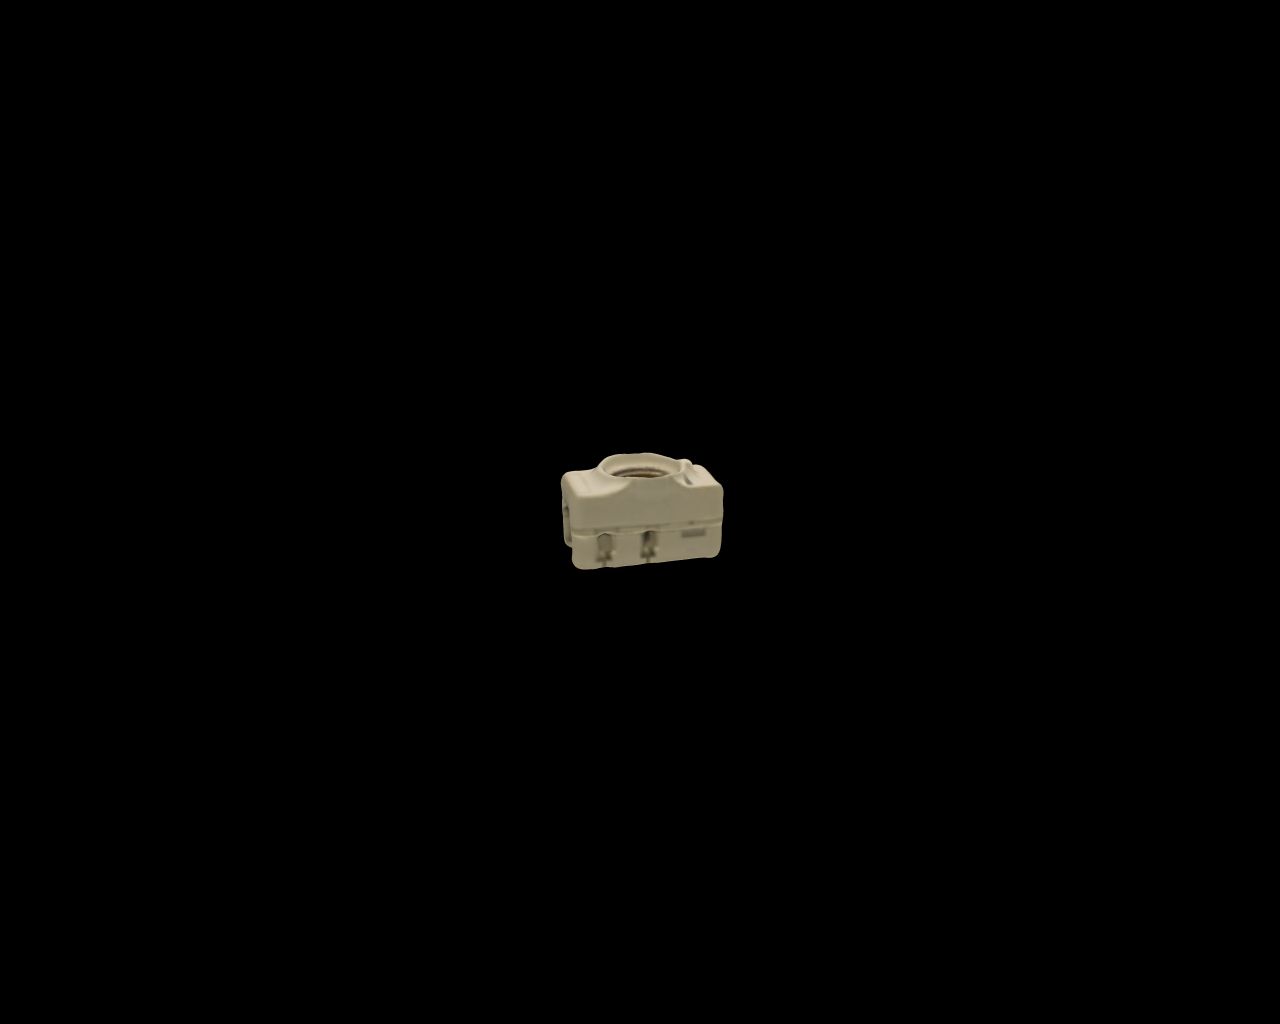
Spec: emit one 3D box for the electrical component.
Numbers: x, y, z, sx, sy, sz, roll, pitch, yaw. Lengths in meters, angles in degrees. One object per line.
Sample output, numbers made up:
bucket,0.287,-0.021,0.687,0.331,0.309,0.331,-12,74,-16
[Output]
electrical component,0.001,-0.003,0.650,0.089,0.055,0.050,-4,20,-12
